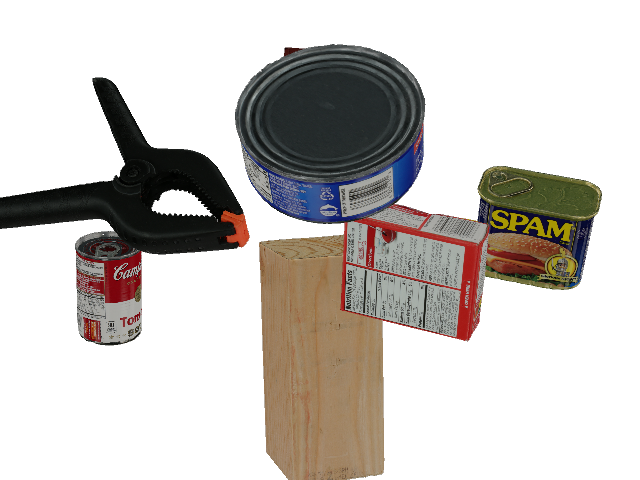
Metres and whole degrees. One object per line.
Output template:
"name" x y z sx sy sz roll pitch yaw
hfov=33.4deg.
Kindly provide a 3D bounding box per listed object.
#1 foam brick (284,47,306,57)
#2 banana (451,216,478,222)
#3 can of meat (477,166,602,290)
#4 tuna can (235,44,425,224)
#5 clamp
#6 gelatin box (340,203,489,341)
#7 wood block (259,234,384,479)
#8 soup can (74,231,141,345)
"foam brick" 0.002 -0.171 1.101 0.078 0.051 0.053 2 10 -5
"banana" 0.164 0.005 1.153 0.198 0.037 0.069 10 38 29
"can of meat" 0.184 -0.009 0.925 0.102 0.084 0.057 12 38 13
"tuna can" 0.005 -0.049 0.491 0.086 0.086 0.034 0 -38 6
"clamp" -0.144 -0.051 0.842 0.210 0.164 0.036 16 -31 18
"gelatin box" 0.058 0.017 0.671 0.089 0.073 0.030 13 34 19
"wood block" 0.001 0.106 0.970 0.090 0.206 0.091 -5 11 -18
"soup can" -0.221 0.050 1.115 0.068 0.102 0.068 3 23 -1
